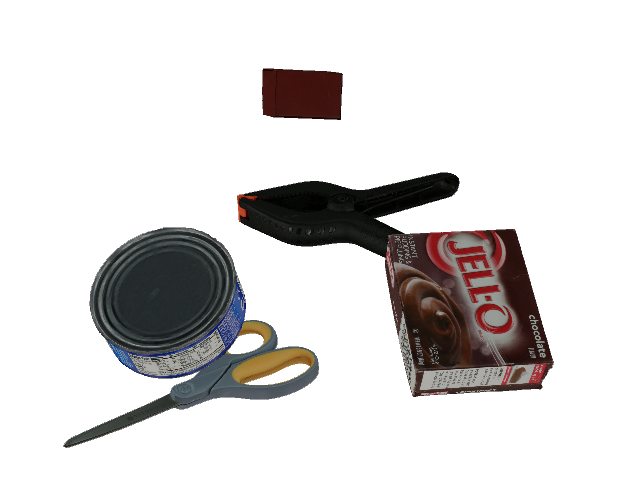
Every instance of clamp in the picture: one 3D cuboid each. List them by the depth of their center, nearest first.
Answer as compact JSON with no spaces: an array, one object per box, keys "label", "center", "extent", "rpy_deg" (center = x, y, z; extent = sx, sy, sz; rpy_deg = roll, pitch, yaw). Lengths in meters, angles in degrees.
[{"label":"clamp","center":[0.028,-0.028,0.994],"extent":[0.210,0.036,0.164],"rpy_deg":[7,31,16]}]

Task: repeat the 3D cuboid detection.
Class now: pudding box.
[{"label":"pudding box","center":[0.095,0.046,0.706],"extent":[0.090,0.113,0.039],"rpy_deg":[-3,-37,-6]}]

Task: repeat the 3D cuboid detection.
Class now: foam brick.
[{"label":"foam brick","center":[-0.020,-0.159,1.160],"extent":[0.078,0.051,0.053],"rpy_deg":[0,11,-18]}]

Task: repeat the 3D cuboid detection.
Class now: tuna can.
[{"label":"tuna can","center":[-0.087,0.036,0.617],"extent":[0.086,0.086,0.034],"rpy_deg":[0,-36,12]}]

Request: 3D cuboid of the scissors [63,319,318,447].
[{"label":"scissors","center":[-0.101,0.104,0.815],"extent":[0.201,0.016,0.096],"rpy_deg":[-10,34,-17]}]
